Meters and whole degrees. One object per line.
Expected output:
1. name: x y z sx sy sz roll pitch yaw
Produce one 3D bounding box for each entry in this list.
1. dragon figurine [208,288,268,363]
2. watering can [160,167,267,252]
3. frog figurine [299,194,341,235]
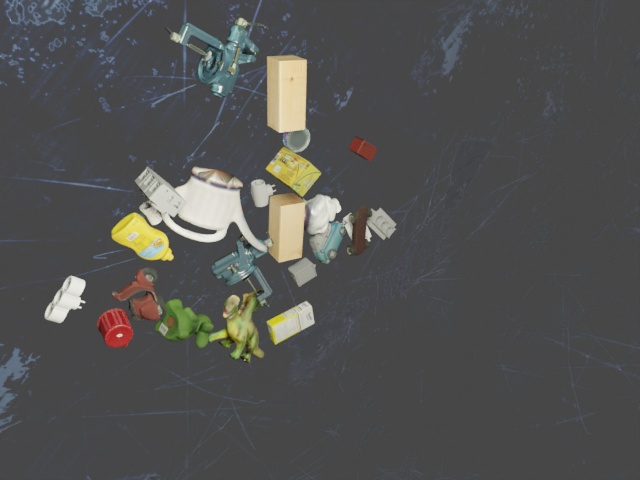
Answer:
1. dragon figurine: -0.243 0.287 1.788 0.244 0.123 0.405 -61 155 -5
2. watering can: -0.293 -0.090 1.540 0.346 0.105 0.222 16 105 -22
3. frog figurine: 0.005 -0.089 1.764 0.160 0.123 0.137 -4 97 -21
